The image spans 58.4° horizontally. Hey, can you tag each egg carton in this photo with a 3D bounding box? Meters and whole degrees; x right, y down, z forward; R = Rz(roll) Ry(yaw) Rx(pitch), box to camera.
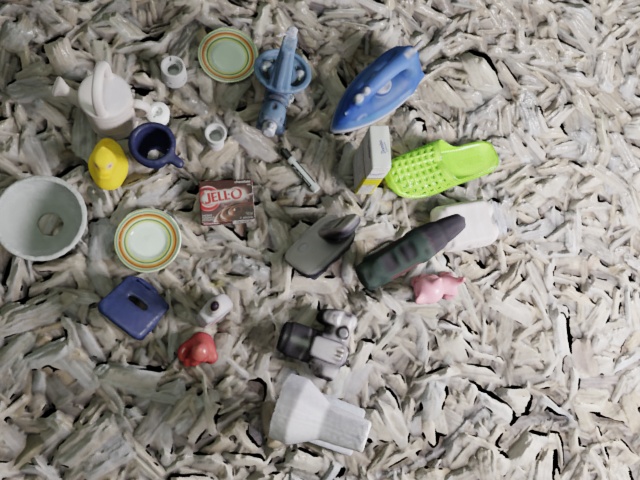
[{"bbox_3d":[0.319,-0.031,1.270,0.150,0.069,0.107,-11,81,-13],"label":"egg carton"}]

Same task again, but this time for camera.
[{"bbox_3d":[-0.009,0.197,1.147,0.137,0.100,0.143,20,76,-6],"label":"camera"}]

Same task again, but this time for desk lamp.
[{"bbox_3d":[0.003,0.332,1.064,0.203,0.213,0.118,21,76,-6],"label":"desk lamp"}]

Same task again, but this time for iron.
[{"bbox_3d":[0.127,-0.338,1.258,0.258,0.141,0.118,-44,89,-15],"label":"iron"}]

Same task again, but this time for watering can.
[{"bbox_3d":[-0.424,-0.275,1.114,0.173,0.194,0.101,-13,81,-13],"label":"watering can"}]

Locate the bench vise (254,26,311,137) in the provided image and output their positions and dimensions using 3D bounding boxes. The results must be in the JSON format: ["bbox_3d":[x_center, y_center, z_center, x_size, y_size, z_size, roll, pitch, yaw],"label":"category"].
[{"bbox_3d":[-0.071,-0.322,1.177,0.121,0.219,0.207,-5,80,-11],"label":"bench vise"}]

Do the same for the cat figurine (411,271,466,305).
[{"bbox_3d":[0.245,0.099,1.205,0.128,0.117,0.067,-12,81,-12],"label":"cat figurine"}]

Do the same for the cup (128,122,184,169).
[{"bbox_3d":[-0.325,-0.174,1.164,0.118,0.095,0.092,34,75,-2],"label":"cup"}]

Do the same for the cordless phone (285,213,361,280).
[{"bbox_3d":[0.011,0.004,1.145,0.094,0.185,0.148,43,75,0],"label":"cordless phone"}]

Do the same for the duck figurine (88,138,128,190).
[{"bbox_3d":[-0.429,-0.160,1.146,0.077,0.086,0.104,-1,79,-10],"label":"duck figurine"}]

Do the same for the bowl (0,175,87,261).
[{"bbox_3d":[-0.531,-0.036,1.108,0.167,0.074,0.167,2,79,-10],"label":"bowl"}]

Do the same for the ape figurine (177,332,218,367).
[{"bbox_3d":[-0.233,0.215,1.105,0.078,0.092,0.076,27,75,-4],"label":"ape figurine"}]

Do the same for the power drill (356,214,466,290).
[{"bbox_3d":[0.166,0.029,1.157,0.230,0.208,0.075,-31,85,-15],"label":"power drill"}]

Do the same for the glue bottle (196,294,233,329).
[{"bbox_3d":[-0.200,0.132,1.086,0.078,0.173,0.037,-42,88,-15],"label":"glue bottle"}]

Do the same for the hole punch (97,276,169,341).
[{"bbox_3d":[-0.356,0.127,1.100,0.108,0.091,0.101,38,75,-1],"label":"hole punch"}]
